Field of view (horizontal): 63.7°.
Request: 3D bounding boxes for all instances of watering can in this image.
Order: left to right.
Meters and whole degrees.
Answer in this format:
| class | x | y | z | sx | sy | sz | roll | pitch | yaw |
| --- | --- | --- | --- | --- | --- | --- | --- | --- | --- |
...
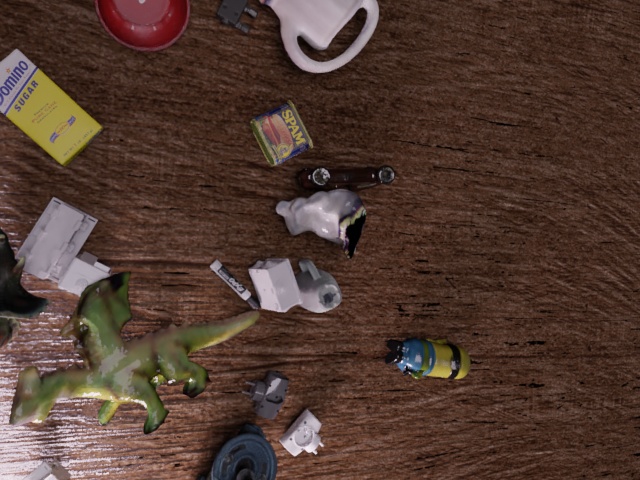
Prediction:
| class | x | y | z | sx | sy | sz | roll | pitch | yaw |
| --- | --- | --- | --- | --- | --- | --- | --- | --- | --- |
| watering can | 0.030 | -0.488 | 0.990 | 0.223 | 0.350 | 0.104 | 37 | -11 | -15 |

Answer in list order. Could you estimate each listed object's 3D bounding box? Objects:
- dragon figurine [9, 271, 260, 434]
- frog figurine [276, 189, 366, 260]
| class | x | y | z | sx | sy | sz | roll | pitch | yaw |
| --- | --- | --- | --- | --- | --- | --- | --- | --- | --- |
| dragon figurine | -0.295 | 0.163 | 0.847 | 0.122 | 0.238 | 0.417 | 9 | 40 | 46 |
| frog figurine | 0.003 | -0.050 | 0.986 | 0.160 | 0.123 | 0.135 | 25 | -8 | 25 |
